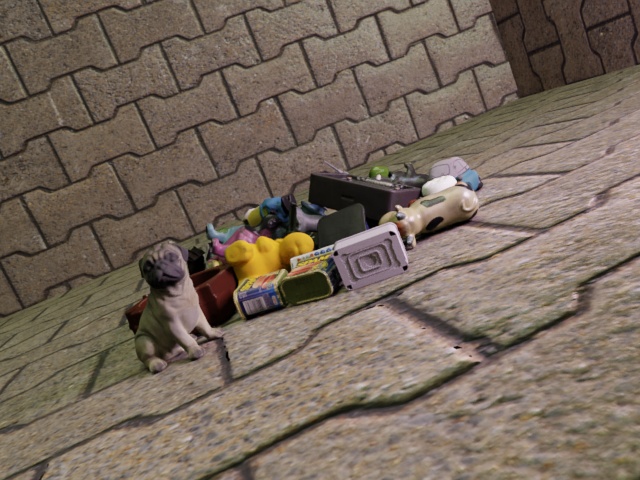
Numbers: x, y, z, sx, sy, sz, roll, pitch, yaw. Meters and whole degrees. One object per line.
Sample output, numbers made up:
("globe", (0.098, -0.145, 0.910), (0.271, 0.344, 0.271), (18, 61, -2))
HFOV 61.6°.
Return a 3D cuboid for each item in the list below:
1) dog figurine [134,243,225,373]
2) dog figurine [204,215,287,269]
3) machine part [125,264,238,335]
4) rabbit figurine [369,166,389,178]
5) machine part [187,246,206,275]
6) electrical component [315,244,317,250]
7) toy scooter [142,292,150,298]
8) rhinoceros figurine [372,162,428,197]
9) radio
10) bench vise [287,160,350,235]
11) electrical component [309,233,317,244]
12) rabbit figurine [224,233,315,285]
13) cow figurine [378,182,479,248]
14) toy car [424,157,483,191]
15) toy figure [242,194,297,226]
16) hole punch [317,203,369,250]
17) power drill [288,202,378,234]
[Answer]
("dog figurine", (-0.273, 0.109, 0.906), (0.172, 0.190, 0.121), (-22, 9, 10))
("dog figurine", (-0.170, 0.028, 1.331), (0.219, 0.191, 0.109), (-2, 27, -19))
("machine part", (-0.264, 0.131, 1.078), (0.201, 0.087, 0.201), (-19, 9, 15))
("rabbit figurine", (0.108, -0.110, 1.475), (0.170, 0.121, 0.159), (-4, 37, 17))
("machine part", (-0.321, 0.079, 1.394), (0.084, 0.138, 0.039), (-23, 49, -26))
("electrical component", (-0.046, 0.034, 1.248), (0.102, 0.045, 0.078), (-14, -15, 29))
("toy scooter", (-0.361, 0.141, 1.271), (0.135, 0.075, 0.184), (-29, 7, -37))
("rhinoceros figurine", (0.225, -0.136, 1.362), (0.191, 0.073, 0.112), (8, 48, 19))
("radio", (0.097, -0.096, 1.170), (0.230, 0.073, 0.131), (19, 19, 38))
("bench vise", (-0.005, -0.083, 1.419), (0.240, 0.129, 0.224), (-56, 17, 6))
("electrical component", (-0.003, -0.004, 1.294), (0.063, 0.094, 0.021), (-53, -22, -13))
("rabbit figurine", (-0.084, 0.041, 1.104), (0.173, 0.122, 0.162), (-26, -8, 14))
("cow figurine", (0.205, -0.045, 1.018), (0.195, 0.085, 0.127), (-20, 5, 6))
("toy car", (0.303, -0.139, 1.235), (0.109, 0.102, 0.161), (-11, 17, 44))
("toy figure", (-0.134, -0.058, 1.404), (0.180, 0.089, 0.082), (-21, -22, 40))
("hole punch", (0.061, 0.008, 1.060), (0.142, 0.092, 0.116), (-18, 51, 23))
("power drill", (0.033, -0.039, 1.224), (0.207, 0.086, 0.232), (8, 12, -11))
